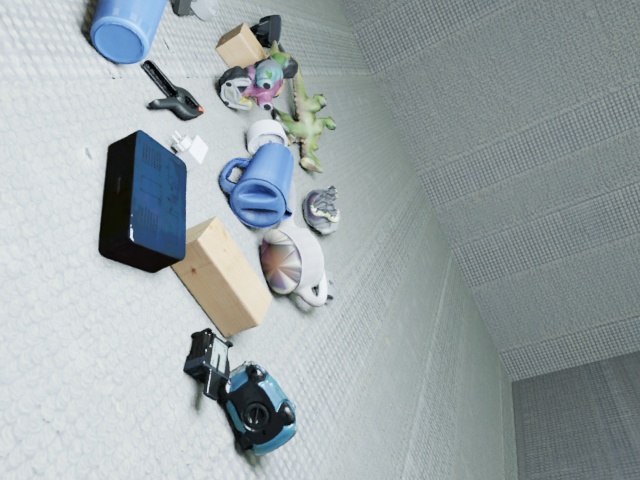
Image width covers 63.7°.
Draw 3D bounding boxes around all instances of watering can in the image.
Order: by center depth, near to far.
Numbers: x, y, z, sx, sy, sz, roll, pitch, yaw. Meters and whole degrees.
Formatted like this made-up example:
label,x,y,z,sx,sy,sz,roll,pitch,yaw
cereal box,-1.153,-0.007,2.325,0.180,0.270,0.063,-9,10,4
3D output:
label,x,y,z,sx,sy,sz,roll,pitch,yaw
watering can,-0.070,0.005,1.286,0.224,0.103,0.350,-1,70,-65

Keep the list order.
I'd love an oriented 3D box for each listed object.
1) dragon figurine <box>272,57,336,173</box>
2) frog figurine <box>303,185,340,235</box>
label,x,y,z,sx,sy,sz,roll,pitch,yaw
dragon figurine,-0.071,-0.406,1.678,0.245,0.121,0.410,-25,92,-59
frog figurine,0.005,-0.079,1.569,0.157,0.123,0.139,109,-42,-69
